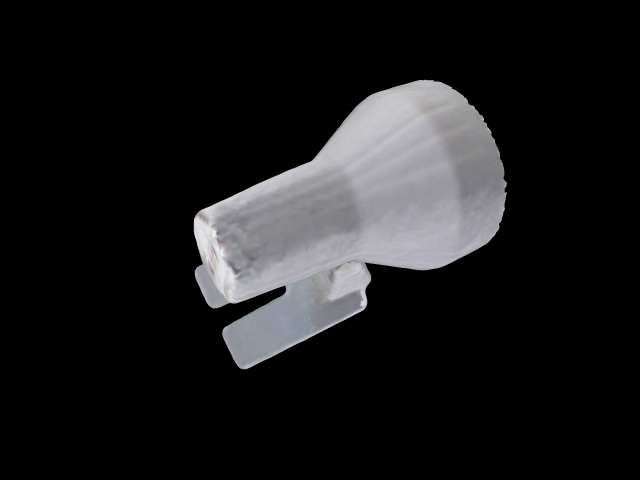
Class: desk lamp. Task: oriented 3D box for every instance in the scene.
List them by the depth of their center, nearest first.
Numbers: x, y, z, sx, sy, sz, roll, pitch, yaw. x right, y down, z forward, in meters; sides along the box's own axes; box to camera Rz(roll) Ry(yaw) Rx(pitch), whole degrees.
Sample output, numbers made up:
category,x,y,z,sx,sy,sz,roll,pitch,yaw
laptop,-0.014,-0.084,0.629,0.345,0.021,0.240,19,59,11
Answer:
category,x,y,z,sx,sy,sz,roll,pitch,yaw
desk lamp,0.004,0.001,0.400,0.203,0.213,0.118,-27,76,-7
